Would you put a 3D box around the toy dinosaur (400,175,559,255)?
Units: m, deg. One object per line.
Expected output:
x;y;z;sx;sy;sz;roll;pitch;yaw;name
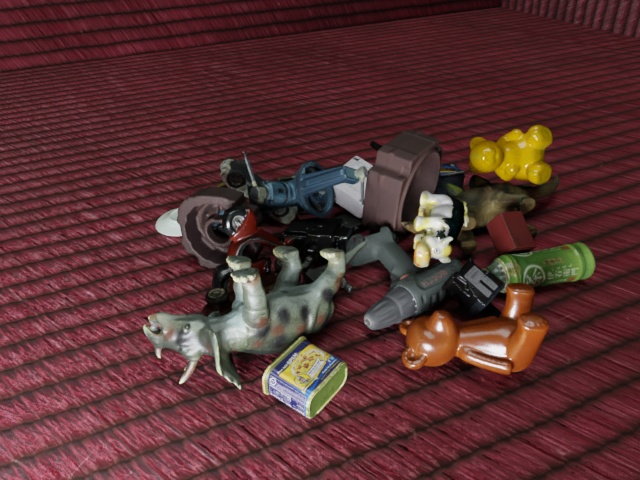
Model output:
0.371;-0.076;1.157;0.471;0.104;0.199;-10;30;-21;toy dinosaur

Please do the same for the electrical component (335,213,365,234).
0.064;-0.034;1.180;0.094;0.021;0.063;-19;37;-24;electrical component

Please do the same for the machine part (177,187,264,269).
-0.191;-0.021;1.048;0.180;0.179;0.056;7;31;14;machine part

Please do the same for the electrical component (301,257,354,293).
0.006;0.070;1.003;0.078;0.045;0.102;-19;36;-21;electrical component

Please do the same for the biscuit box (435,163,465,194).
0.239;-0.135;1.289;0.203;0.062;0.059;-8;32;-10;biscuit box

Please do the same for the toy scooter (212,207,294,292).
-0.119;0.035;0.974;0.135;0.183;0.075;8;8;-22;toy scooter

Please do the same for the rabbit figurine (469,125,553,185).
0.387;-0.185;1.152;0.173;0.121;0.163;-8;17;-29;rabbit figurine

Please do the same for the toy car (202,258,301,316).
-0.109;0.099;0.927;0.202;0.089;0.053;-23;37;-31;toy car

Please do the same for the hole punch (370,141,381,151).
0.173;-0.178;1.355;0.115;0.092;0.142;15;19;-33;hole punch

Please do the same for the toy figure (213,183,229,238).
-0.203;-0.060;1.175;0.082;0.089;0.180;3;30;-1;toy figure

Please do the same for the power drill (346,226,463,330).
0.131;0.061;0.979;0.232;0.085;0.208;-17;32;-24;power drill

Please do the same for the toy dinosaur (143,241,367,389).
-0.060;0.114;0.859;0.405;0.192;0.131;-8;17;-37;toy dinosaur

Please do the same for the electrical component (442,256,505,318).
0.273;0.094;0.904;0.075;0.047;0.119;-31;69;-34;electrical component

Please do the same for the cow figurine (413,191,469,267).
0.217;-0.013;0.969;0.098;0.068;0.167;8;48;10;cow figurine

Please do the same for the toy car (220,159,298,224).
-0.137;-0.110;1.195;0.201;0.056;0.073;34;28;-16;toy car

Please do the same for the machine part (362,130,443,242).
0.177;-0.113;1.131;0.087;0.201;0.201;23;40;27;machine part

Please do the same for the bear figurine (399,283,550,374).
0.224;0.135;0.819;0.196;0.131;0.120;8;30;5;bear figurine

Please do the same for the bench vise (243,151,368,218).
-0.022;-0.108;1.079;0.241;0.129;0.223;-13;-16;33;bench vise

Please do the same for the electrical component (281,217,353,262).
-0.002;-0.003;1.087;0.134;0.058;0.115;3;23;12;electrical component

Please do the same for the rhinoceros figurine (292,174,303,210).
0.018;-0.127;1.280;0.190;0.073;0.112;-19;35;-24;rhinoceros figurine
